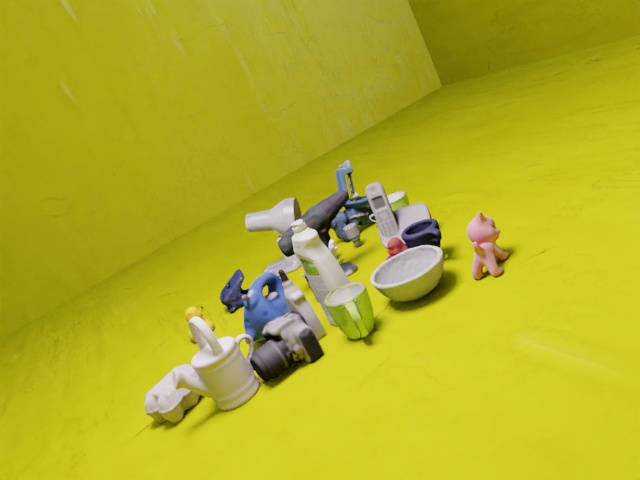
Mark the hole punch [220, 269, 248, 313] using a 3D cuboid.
[{"bbox_3d":[-0.255,0.150,1.704,0.101,0.091,0.108,-29,16,-9],"label":"hole punch"}]

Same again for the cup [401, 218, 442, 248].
[{"bbox_3d":[0.254,0.010,1.331,0.092,0.095,0.117,-33,17,-21],"label":"cup"}]

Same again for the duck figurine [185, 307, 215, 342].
[{"bbox_3d":[-0.348,0.231,1.610,0.077,0.086,0.104,-26,16,2],"label":"duck figurine"}]

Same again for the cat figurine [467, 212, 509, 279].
[{"bbox_3d":[0.337,0.001,1.186,0.067,0.118,0.128,-16,19,32],"label":"cat figurine"}]

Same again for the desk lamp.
[{"bbox_3d":[-0.126,-0.008,1.770,0.203,0.214,0.118,-23,17,14],"label":"desk lamp"}]

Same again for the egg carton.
[{"bbox_3d":[-0.309,0.334,1.259,0.107,0.069,0.150,-13,21,39],"label":"egg carton"}]

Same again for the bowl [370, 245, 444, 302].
[{"bbox_3d":[0.197,0.083,1.230,0.167,0.075,0.167,-25,16,8],"label":"bowl"}]

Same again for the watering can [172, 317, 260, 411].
[{"bbox_3d":[-0.215,0.245,1.160,0.100,0.194,0.173,-13,21,40],"label":"watering can"}]

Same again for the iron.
[{"bbox_3d":[-0.125,0.145,1.424,0.118,0.141,0.258,-21,17,18],"label":"iron"}]

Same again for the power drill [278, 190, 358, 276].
[{"bbox_3d":[0.014,0.005,1.517,0.230,0.209,0.075,-30,17,-12],"label":"power drill"}]

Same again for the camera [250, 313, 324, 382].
[{"bbox_3d":[-0.088,0.221,1.203,0.137,0.101,0.142,-34,18,-24],"label":"camera"}]

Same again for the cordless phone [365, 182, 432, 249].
[{"bbox_3d":[0.207,-0.078,1.514,0.147,0.185,0.094,-21,17,20],"label":"cordless phone"}]

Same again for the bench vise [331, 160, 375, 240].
[{"bbox_3d":[0.089,-0.121,1.772,0.121,0.220,0.208,-8,25,48],"label":"bench vise"}]

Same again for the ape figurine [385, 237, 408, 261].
[{"bbox_3d":[0.188,0.036,1.361,0.076,0.092,0.077,-31,17,-14],"label":"ape figurine"}]

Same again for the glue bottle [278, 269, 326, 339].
[{"bbox_3d":[-0.048,0.139,1.263,0.037,0.173,0.078,-34,18,-23],"label":"glue bottle"}]
